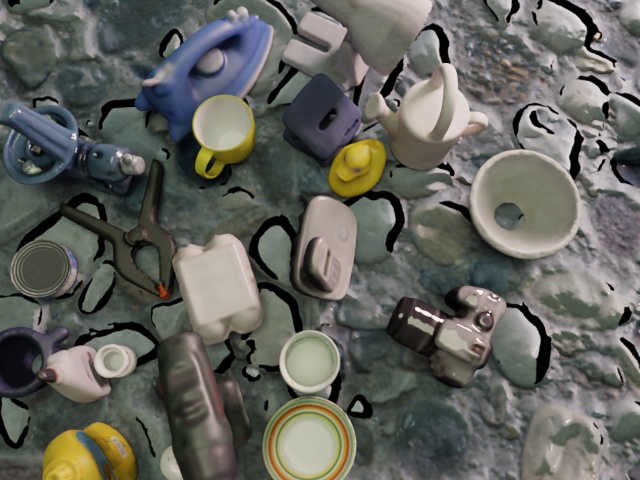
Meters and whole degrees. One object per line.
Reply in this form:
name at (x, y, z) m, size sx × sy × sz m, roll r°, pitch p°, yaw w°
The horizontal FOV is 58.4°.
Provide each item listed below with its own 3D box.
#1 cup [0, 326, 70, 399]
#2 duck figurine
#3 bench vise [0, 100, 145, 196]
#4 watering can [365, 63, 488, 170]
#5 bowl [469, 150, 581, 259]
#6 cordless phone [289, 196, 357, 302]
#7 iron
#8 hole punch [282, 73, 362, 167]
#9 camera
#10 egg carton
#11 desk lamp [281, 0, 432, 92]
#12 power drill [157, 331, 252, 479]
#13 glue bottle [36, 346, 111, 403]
cup at (-0.384, 0.159, 0.783) m, size 0.118 × 0.095 × 0.091 m, roll -37°, pitch 81°, yaw -9°
duck figurine at (0.059, -0.119, 0.869) m, size 0.077 × 0.086 × 0.105 m, roll 44°, pitch 79°, yaw 8°
bench vise at (-0.355, -0.142, 0.790) m, size 0.207 × 0.220 × 0.121 m, roll -6°, pitch 77°, yaw -3°
watering can at (0.156, -0.179, 0.831) m, size 0.173 × 0.194 × 0.101 m, roll -17°, pitch 78°, yaw -6°
bowl at (0.298, -0.047, 0.867) m, size 0.167 × 0.075 × 0.167 m, roll 1°, pitch 77°, yaw -2°
cordless phone at (0.007, 0.003, 0.788) m, size 0.094 × 0.185 × 0.147 m, roll 7°, pitch 77°, yaw 0°
iron at (-0.166, -0.277, 0.868) m, size 0.118 × 0.141 × 0.258 m, roll 41°, pitch 79°, yaw 7°
hole punch at (0.006, -0.184, 0.879) m, size 0.101 × 0.091 × 0.109 m, roll 36°, pitch 78°, yaw 6°
camera at (0.174, 0.120, 0.811) m, size 0.136 × 0.101 × 0.143 m, roll 27°, pitch 78°, yaw 4°
egg carton at (-0.145, 0.070, 0.826) m, size 0.107 × 0.069 × 0.150 m, roll -20°, pitch 79°, yaw -6°
desk lamp at (0.046, -0.310, 0.847) m, size 0.203 × 0.213 × 0.118 m, roll 26°, pitch 77°, yaw 4°
power drill at (-0.138, 0.231, 0.718) m, size 0.075 × 0.208 × 0.229 m, roll -20°, pitch 78°, yaw -6°
glue bottle at (-0.324, 0.174, 0.742) m, size 0.037 × 0.173 × 0.078 m, roll -25°, pitch 79°, yaw -7°
